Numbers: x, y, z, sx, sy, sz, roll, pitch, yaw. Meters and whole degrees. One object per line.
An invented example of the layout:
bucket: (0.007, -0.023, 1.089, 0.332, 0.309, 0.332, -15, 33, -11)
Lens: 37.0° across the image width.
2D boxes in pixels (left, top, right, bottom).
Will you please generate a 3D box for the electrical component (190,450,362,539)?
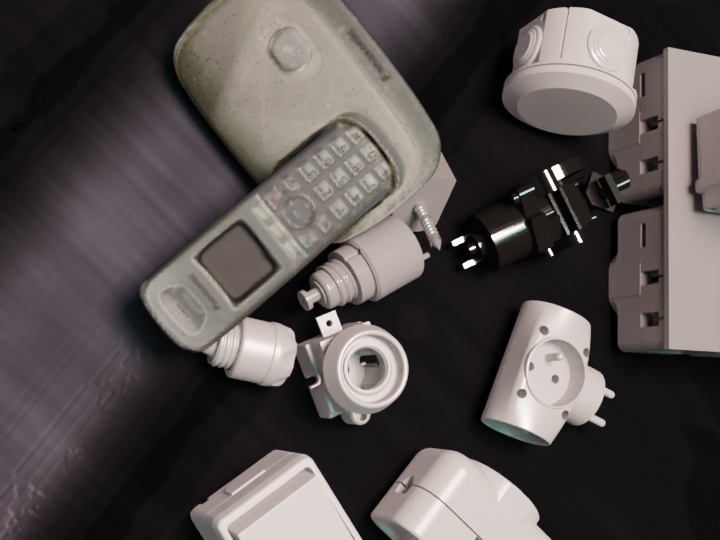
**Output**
electrical component: (-0.034, 0.151, 0.566, 0.062, 0.061, 0.096, -34, 98, -23)

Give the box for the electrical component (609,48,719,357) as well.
electrical component: (0.223, -0.038, 0.699, 0.105, 0.060, 0.186, 5, 82, -23)

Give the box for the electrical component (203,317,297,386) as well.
electrical component: (-0.067, 0.041, 0.578, 0.061, 0.035, 0.035, 14, 79, -20)

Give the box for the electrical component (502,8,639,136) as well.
electrical component: (0.130, -0.119, 0.658, 0.080, 0.080, 0.051, 19, 72, -21)

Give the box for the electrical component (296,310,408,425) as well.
electrical component: (-0.004, 0.055, 0.593, 0.048, 0.055, 0.066, -22, 93, -24)

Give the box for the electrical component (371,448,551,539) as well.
electrical component: (0.062, 0.148, 0.612, 0.095, 0.054, 0.059, 45, 70, -13)

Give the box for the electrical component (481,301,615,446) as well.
electrical component: (0.121, 0.070, 0.652, 0.079, 0.044, 0.077, 27, 75, -19)

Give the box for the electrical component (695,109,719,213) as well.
electrical component: (0.258, -0.069, 0.621, 0.078, 0.113, 0.057, 5, 79, -23)

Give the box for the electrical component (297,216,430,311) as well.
electrical component: (0.000, 0.000, 0.609, 0.078, 0.040, 0.040, -29, 96, -23)
